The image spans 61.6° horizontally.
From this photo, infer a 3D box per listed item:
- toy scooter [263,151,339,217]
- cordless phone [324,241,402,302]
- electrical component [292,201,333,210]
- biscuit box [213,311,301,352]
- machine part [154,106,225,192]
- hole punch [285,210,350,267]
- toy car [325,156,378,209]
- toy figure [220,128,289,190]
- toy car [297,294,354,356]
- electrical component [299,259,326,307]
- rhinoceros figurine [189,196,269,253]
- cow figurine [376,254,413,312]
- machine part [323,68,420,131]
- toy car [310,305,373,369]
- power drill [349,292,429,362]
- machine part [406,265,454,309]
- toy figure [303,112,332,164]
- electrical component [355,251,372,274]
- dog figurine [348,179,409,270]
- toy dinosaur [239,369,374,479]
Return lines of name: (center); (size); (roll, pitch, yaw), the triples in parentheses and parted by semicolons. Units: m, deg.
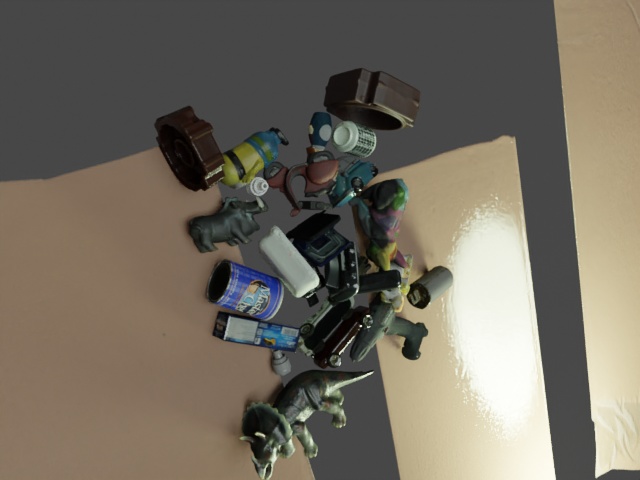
toy scooter: (-0.036, -0.130, 1.265); (0.184, 0.075, 0.135); (-13, 84, -4)
cordless phone: (0.104, 0.068, 1.327); (0.088, 0.184, 0.146); (61, 23, -58)
electrical component: (-0.020, -0.085, 1.319); (0.094, 0.063, 0.021); (2, 92, -33)
biscuit box: (-0.144, 0.215, 1.255); (0.202, 0.063, 0.059); (18, 82, -34)
machine part: (-0.262, -0.181, 1.087); (0.056, 0.179, 0.179); (-36, 112, -31)
hole punch: (-0.003, -0.004, 1.306); (0.142, 0.116, 0.092); (-39, 119, -23)
toy car: (0.068, -0.160, 1.356); (0.103, 0.109, 0.162); (47, 53, -5)
toy figure: (-0.158, -0.188, 1.210); (0.089, 0.082, 0.180); (47, 74, -7)
toy car: (0.013, 0.206, 1.368); (0.202, 0.056, 0.073); (-46, 122, -22)
electrical component: (-0.027, 0.113, 1.339); (0.075, 0.048, 0.119); (-25, 105, -30)
rhinoceros figurine: (-0.201, -0.038, 1.200); (0.190, 0.073, 0.112); (-23, 95, -29)
cow figurine: (0.192, 0.111, 1.436); (0.068, 0.098, 0.167); (86, 18, -50)
machine part: (0.127, -0.337, 1.321); (0.201, 0.201, 0.087); (17, 86, -34)
toy car: (0.060, 0.250, 1.382); (0.202, 0.089, 0.053); (-46, 116, -25)
power drill: (0.193, 0.260, 1.487); (0.207, 0.086, 0.232); (31, 73, -24)
machine part: (0.314, 0.132, 1.525); (0.243, 0.079, 0.079); (-25, 108, -53)
toy figure: (-0.007, -0.235, 1.325); (0.064, 0.058, 0.154); (8, 91, -12)
electrical component: (0.089, 0.078, 1.420); (0.102, 0.045, 0.078); (-46, 145, -20)
dog figurine: (0.175, -0.028, 1.386); (0.108, 0.191, 0.219); (-12, 78, -40)
toy dinosaur: (-0.040, 0.399, 1.314); (0.405, 0.131, 0.192); (-44, 116, -31)
